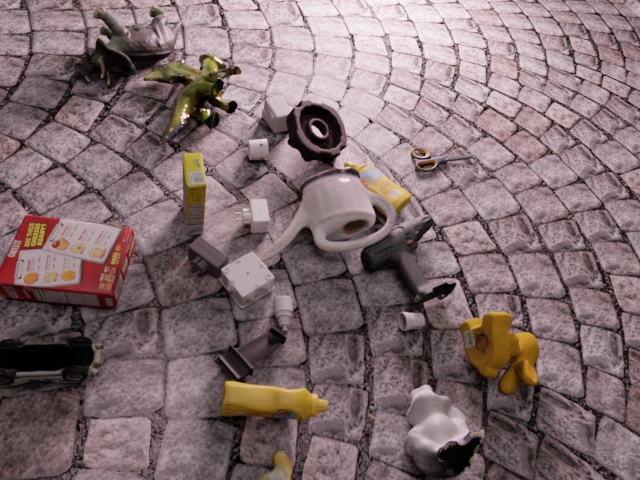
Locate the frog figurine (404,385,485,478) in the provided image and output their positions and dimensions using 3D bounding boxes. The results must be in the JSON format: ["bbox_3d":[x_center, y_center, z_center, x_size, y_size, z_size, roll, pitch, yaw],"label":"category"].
[{"bbox_3d":[0.214,0.360,0.974,0.138,0.120,0.161,-26,28,-20],"label":"frog figurine"}]

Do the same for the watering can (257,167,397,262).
[{"bbox_3d":[0.004,-0.061,1.221,0.348,0.101,0.229,-11,54,-9],"label":"watering can"}]

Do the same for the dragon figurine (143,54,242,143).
[{"bbox_3d":[-0.368,-0.408,1.401,0.244,0.119,0.418,24,47,19],"label":"dragon figurine"}]
